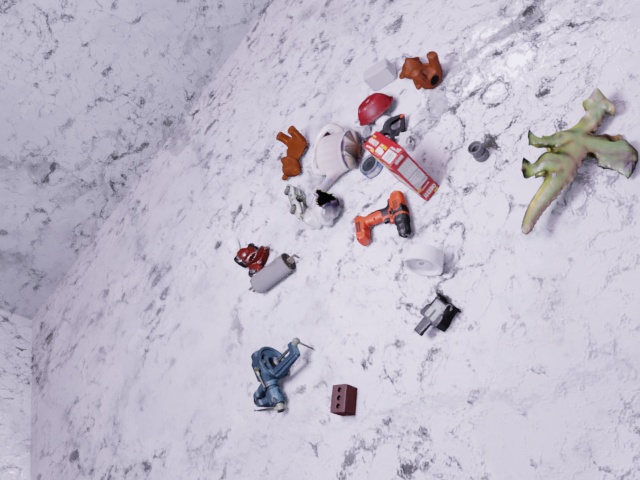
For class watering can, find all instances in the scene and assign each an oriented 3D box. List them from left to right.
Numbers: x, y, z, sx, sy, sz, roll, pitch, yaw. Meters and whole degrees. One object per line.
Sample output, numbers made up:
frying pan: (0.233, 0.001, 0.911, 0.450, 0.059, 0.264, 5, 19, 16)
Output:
watering can: (0.051, -0.285, 1.939, 0.223, 0.103, 0.352, -8, 71, 43)

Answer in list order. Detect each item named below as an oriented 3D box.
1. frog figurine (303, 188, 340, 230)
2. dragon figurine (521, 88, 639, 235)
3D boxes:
frog figurine: (0.006, -0.094, 1.865, 0.140, 0.123, 0.156, 56, 144, 41)
dragon figurine: (0.639, -0.193, 1.264, 0.242, 0.120, 0.417, 0, 64, 37)
